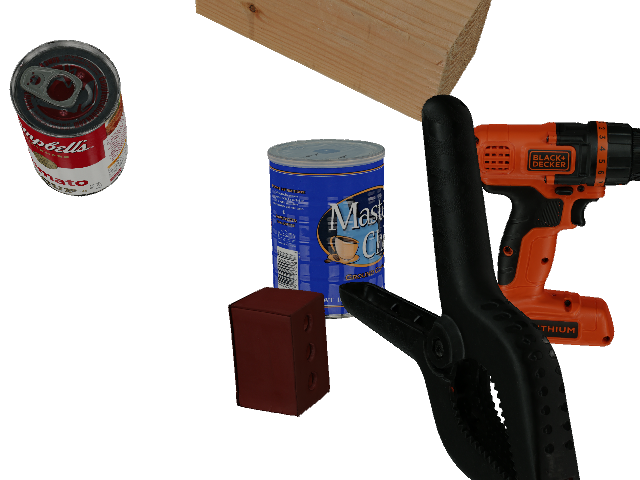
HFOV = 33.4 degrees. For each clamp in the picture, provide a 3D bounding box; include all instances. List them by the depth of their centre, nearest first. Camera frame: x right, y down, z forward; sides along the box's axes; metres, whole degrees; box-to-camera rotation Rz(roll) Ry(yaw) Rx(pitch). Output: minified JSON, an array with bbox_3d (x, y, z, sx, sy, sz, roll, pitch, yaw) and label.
[{"bbox_3d":[0.074,0.042,0.534,0.036,0.165,0.210,-6,45,-25],"label":"clamp"}]

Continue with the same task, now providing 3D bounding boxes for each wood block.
[{"bbox_3d":[0.016,-0.185,0.803,0.206,0.090,0.091,28,-29,11],"label":"wood block"}]

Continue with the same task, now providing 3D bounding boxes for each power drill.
[{"bbox_3d":[0.213,-0.008,0.888,0.184,0.188,0.057,3,18,11],"label":"power drill"}]

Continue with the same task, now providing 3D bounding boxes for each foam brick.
[{"bbox_3d":[-0.029,0.078,0.766,0.051,0.078,0.052,4,17,29],"label":"foam brick"}]

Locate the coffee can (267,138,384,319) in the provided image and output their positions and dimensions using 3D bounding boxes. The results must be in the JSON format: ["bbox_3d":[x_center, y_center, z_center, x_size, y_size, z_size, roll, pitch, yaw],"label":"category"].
[{"bbox_3d":[0.006,-0.013,0.948,0.103,0.140,0.103,-1,15,0],"label":"coffee can"}]

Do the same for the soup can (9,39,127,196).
[{"bbox_3d":[-0.165,-0.079,0.710,0.068,0.068,0.102,0,-20,-7],"label":"soup can"}]
